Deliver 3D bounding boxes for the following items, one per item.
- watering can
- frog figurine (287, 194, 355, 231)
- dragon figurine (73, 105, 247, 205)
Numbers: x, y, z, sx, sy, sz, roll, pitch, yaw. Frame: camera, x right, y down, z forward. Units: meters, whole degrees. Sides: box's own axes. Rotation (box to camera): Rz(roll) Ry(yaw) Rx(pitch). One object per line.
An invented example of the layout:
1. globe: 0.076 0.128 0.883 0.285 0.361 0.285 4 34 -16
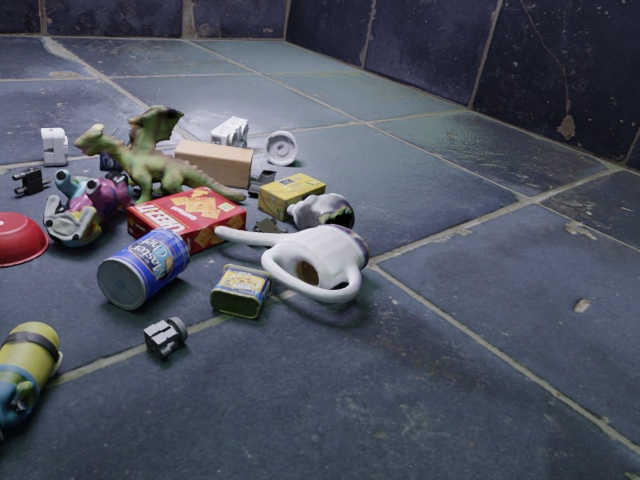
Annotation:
1. watering can: -0.042 0.022 1.101 0.351 0.102 0.227 30 34 30
2. frog figurine: 0.004 -0.064 1.266 0.136 0.123 0.161 30 0 -42
3. dragon figurine: -0.385 -0.209 1.279 0.410 0.238 0.124 0 24 -14
